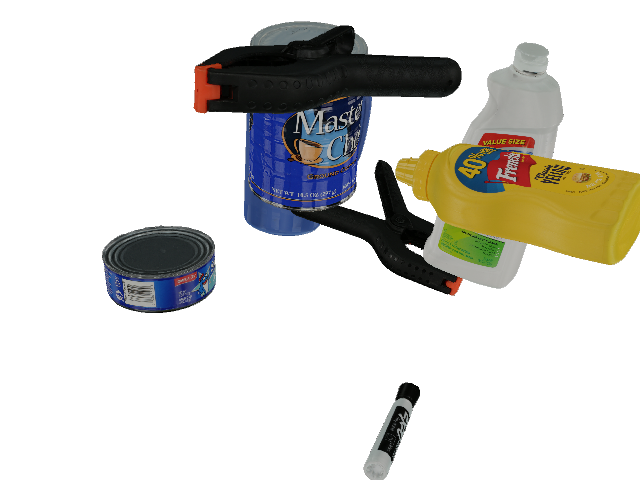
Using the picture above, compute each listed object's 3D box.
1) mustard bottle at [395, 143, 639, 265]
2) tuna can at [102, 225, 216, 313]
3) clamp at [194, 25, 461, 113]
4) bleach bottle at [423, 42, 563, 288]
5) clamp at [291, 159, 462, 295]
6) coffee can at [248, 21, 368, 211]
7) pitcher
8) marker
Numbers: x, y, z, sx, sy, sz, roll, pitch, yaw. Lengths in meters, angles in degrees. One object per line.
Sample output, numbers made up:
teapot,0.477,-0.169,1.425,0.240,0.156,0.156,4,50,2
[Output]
mustard bottle,0.147,-0.036,0.823,0.192,0.058,0.096,14,35,27
tuna can,-0.123,0.022,0.821,0.086,0.034,0.086,-1,26,0
clamp,-0.010,-0.110,0.680,0.171,0.039,0.120,-8,20,-29
bleach bottle,0.172,-0.076,1.043,0.103,0.251,0.068,22,38,18
clamp,0.075,-0.010,1.218,0.164,0.036,0.210,-18,51,-36
coffee can,-0.013,-0.112,0.961,0.103,0.140,0.103,2,34,-2
pitcher,-0.030,-0.132,1.426,0.144,0.243,0.149,-3,24,-22
marker,0.059,0.150,0.859,0.020,0.020,0.121,0,24,19
